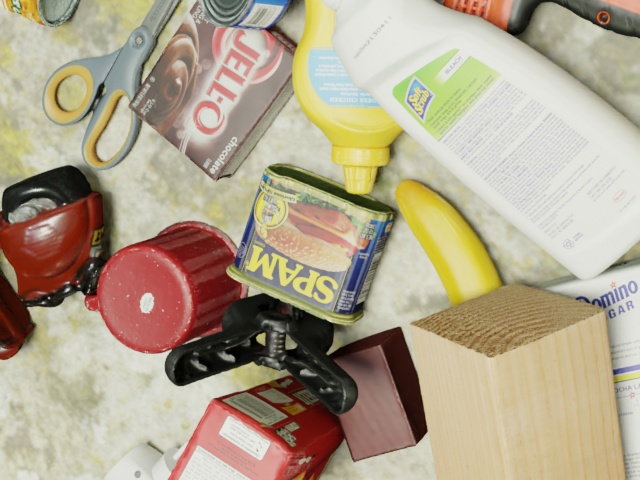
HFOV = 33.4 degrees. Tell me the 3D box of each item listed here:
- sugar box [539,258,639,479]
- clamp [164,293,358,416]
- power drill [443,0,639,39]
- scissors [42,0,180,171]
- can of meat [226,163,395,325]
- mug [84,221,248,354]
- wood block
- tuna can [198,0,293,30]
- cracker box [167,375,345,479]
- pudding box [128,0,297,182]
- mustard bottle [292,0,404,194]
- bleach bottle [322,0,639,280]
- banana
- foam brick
[{"bbox_3d":[0.212,0.103,0.701,0.093,0.048,0.176,-16,90,25],"label":"sugar box"},{"bbox_3d":[-0.022,0.072,0.721,0.120,0.171,0.039,18,109,9],"label":"clamp"},{"bbox_3d":[0.178,-0.196,0.660,0.188,0.057,0.184,19,109,20],"label":"power drill"},{"bbox_3d":[-0.154,-0.152,0.815,0.096,0.016,0.202,26,107,16],"label":"scissors"},{"bbox_3d":[-0.005,0.001,0.761,0.102,0.057,0.084,23,104,16],"label":"can of meat"},{"bbox_3d":[-0.123,0.038,0.798,0.117,0.081,0.093,-5,97,21],"label":"mug"},{"bbox_3d":[0.132,0.144,0.680,0.091,0.090,0.206,17,121,61],"label":"wood block"},{"bbox_3d":[-0.049,-0.183,0.710,0.086,0.033,0.086,4,95,55],"label":"tuna can"},{"bbox_3d":[-0.069,0.207,0.742,0.072,0.164,0.214,30,96,14],"label":"cracker box"},{"bbox_3d":[-0.072,-0.114,0.777,0.090,0.039,0.114,41,110,10],"label":"pudding box"},{"bbox_3d":[0.030,-0.127,0.722,0.096,0.058,0.192,0,101,-6],"label":"mustard bottle"},{"bbox_3d":[0.105,-0.090,0.665,0.251,0.068,0.103,40,112,-6],"label":"bleach bottle"},{"bbox_3d":[0.098,0.052,0.739,0.070,0.037,0.198,-7,96,18],"label":"banana"},{"bbox_3d":[0.041,0.110,0.763,0.051,0.053,0.078,-19,91,22],"label":"foam brick"}]
